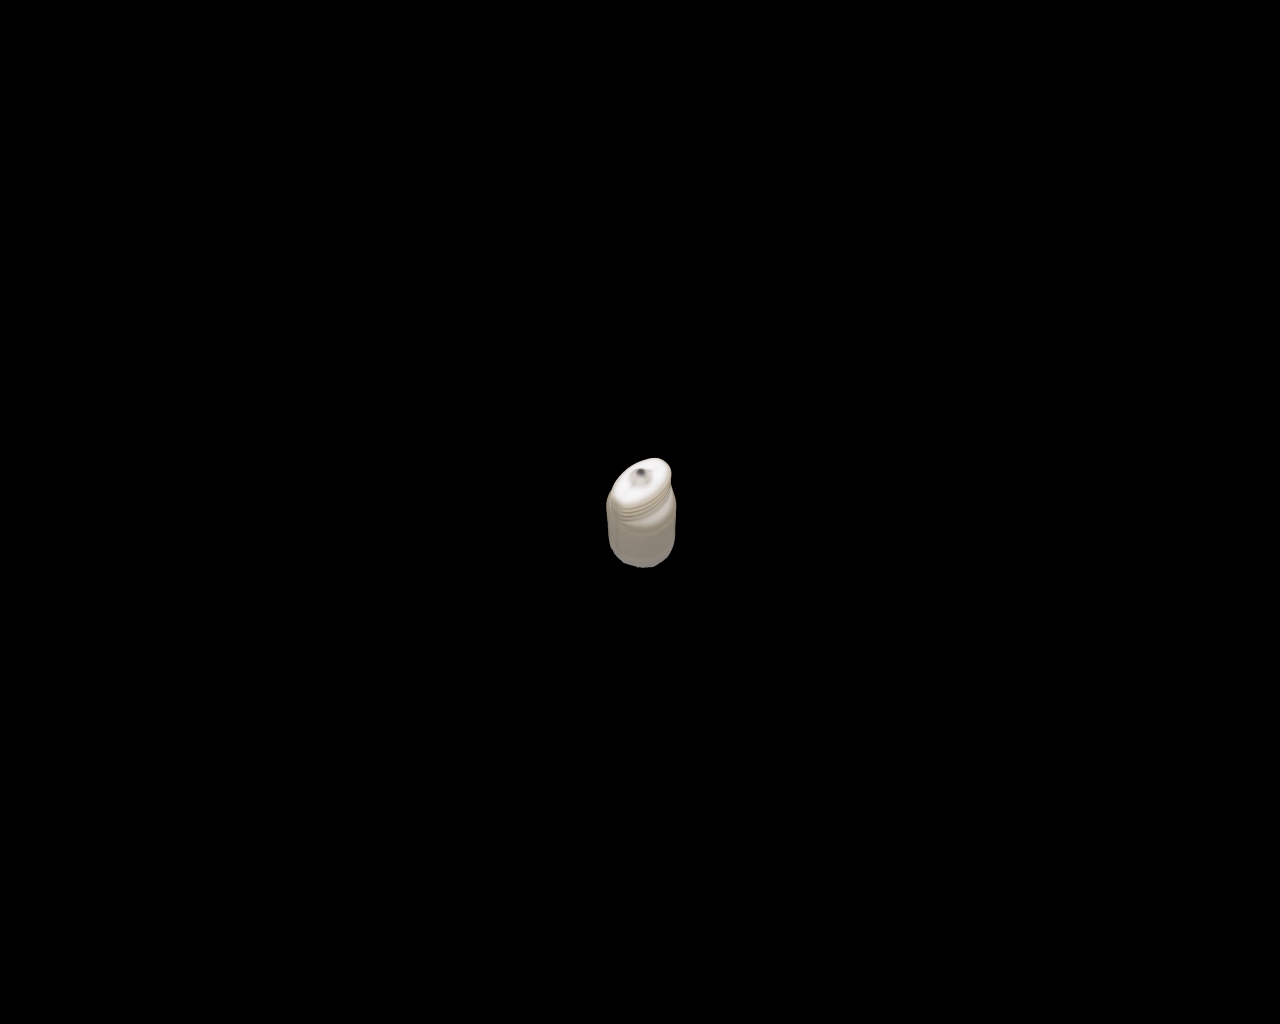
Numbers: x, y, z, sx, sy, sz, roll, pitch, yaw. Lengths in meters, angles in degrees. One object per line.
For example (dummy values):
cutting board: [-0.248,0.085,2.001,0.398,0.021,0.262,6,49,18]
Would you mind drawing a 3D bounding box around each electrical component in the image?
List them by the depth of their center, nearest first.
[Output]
electrical component: [0.001,-0.003,0.650,0.043,0.043,0.080,0,-32,0]
